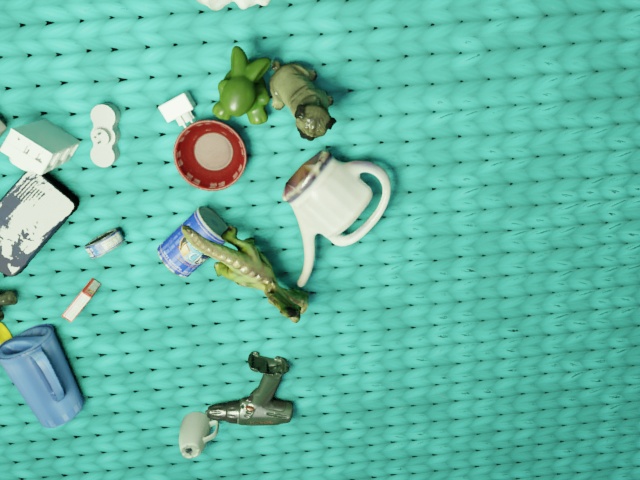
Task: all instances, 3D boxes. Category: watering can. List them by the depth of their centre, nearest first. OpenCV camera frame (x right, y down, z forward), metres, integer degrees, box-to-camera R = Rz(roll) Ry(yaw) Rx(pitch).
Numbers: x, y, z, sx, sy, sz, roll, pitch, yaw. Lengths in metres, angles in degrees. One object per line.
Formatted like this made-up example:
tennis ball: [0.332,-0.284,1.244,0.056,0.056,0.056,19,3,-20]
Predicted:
watering can: [0.004,-0.060,1.195,0.223,0.105,0.345,41,102,-14]

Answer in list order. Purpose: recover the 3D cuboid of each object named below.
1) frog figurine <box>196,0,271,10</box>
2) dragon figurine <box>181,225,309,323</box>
frog figurine: [-0.177,-0.514,1.025,0.159,0.122,0.138,34,86,-2]
dragon figurine: [-0.130,0.090,1.142,0.245,0.406,0.122,36,91,25]
